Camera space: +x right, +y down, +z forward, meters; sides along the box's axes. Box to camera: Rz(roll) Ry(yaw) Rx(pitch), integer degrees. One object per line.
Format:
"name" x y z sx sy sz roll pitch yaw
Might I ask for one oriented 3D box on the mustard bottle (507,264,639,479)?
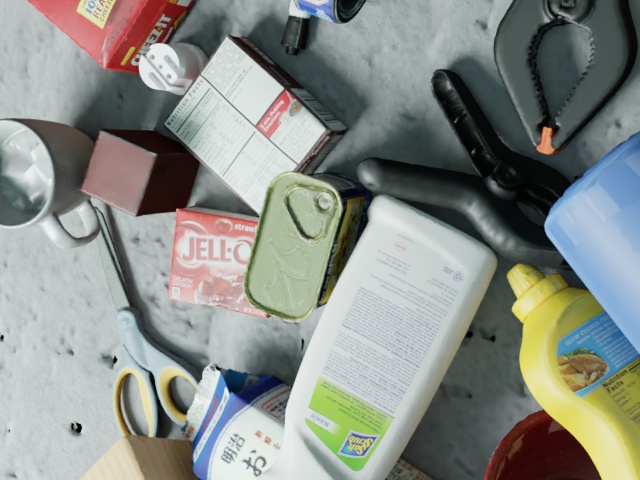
"mustard bottle" 0.188 0.092 0.701 0.192 0.096 0.058 54 152 19

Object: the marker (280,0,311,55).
"marker" -0.008 -0.196 0.785 0.020 0.020 0.121 16 102 18

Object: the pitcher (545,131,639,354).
"pitcher" 0.258 0.042 0.638 0.145 0.149 0.243 -42 76 14

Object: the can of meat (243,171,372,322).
"can of meat" -0.005 0.001 0.769 0.057 0.083 0.102 19 102 18

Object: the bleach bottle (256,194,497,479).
"bleach bottle" 0.022 0.100 0.730 0.103 0.068 0.251 28 81 15

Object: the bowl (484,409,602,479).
"bowl" 0.178 0.193 0.710 0.162 0.055 0.162 4 61 -8

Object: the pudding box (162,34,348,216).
"pudding box" -0.051 -0.085 0.803 0.113 0.039 0.090 44 109 13

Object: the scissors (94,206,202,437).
"scissors" -0.137 0.072 0.864 0.096 0.016 0.202 -1 95 19

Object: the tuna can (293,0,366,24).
"tuna can" 0.015 -0.195 0.740 0.034 0.086 0.086 24 104 14

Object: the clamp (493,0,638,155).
"clamp" 0.177 -0.161 0.708 0.165 0.036 0.210 3 94 22

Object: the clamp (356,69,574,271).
"clamp" 0.109 -0.032 0.717 0.171 0.039 0.120 42 64 11

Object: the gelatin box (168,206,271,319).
"gelatin box" -0.071 0.016 0.825 0.089 0.030 0.073 10 99 19

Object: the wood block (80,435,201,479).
"wood block" -0.102 0.255 0.788 0.090 0.090 0.206 -46 54 19

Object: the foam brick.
"foam brick" -0.135 -0.052 0.817 0.051 0.078 0.053 24 102 18

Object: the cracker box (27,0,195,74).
"cracker box" -0.179 -0.256 0.815 0.214 0.072 0.164 41 107 13
